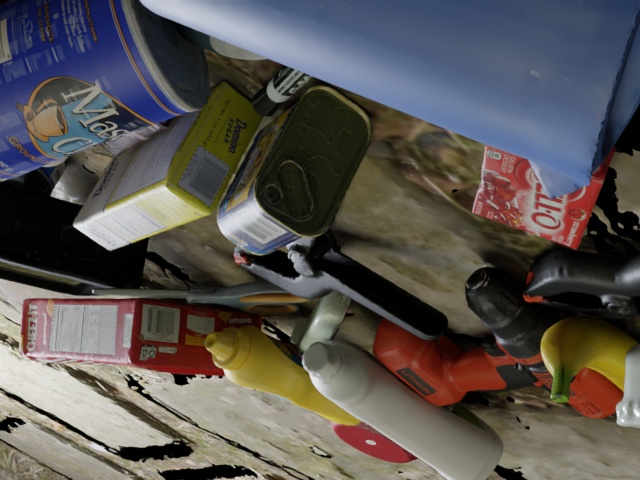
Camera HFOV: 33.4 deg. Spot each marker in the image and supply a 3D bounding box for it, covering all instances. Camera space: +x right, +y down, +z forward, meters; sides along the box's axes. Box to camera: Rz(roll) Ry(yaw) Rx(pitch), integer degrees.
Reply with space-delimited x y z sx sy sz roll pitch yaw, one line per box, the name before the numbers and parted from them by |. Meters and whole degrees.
marker | -0.015 -0.107 0.686 0.020 0.020 0.121 32 154 -14

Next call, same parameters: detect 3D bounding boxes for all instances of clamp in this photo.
clamp | -0.006 0.001 0.853 0.210 0.036 0.164 8 134 47
clamp | 0.207 0.027 0.714 0.172 0.039 0.120 2 150 37

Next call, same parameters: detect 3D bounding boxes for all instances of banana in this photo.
banana | 0.212 0.094 0.796 0.037 0.069 0.197 -10 163 39

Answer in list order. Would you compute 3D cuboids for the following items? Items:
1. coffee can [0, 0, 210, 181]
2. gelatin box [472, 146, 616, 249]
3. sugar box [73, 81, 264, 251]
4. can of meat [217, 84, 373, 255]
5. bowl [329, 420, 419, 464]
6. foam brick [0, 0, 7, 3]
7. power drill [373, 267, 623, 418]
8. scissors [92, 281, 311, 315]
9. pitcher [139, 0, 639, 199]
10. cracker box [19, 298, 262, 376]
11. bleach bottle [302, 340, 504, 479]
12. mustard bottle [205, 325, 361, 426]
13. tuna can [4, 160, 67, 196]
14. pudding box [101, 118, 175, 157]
coffee can | -0.152 -0.106 0.651 0.140 0.103 0.102 -18 140 14
gelatin box | 0.138 -0.036 0.669 0.073 0.030 0.089 20 155 11
sugar box | -0.118 -0.050 0.806 0.048 0.093 0.177 36 154 -21
can of meat | -0.020 -0.043 0.719 0.057 0.102 0.084 33 156 -16
bowl | 0.067 0.200 1.170 0.162 0.055 0.162 21 154 10
foam brick | -0.221 -0.171 0.716 0.078 0.053 0.051 10 152 33
power drill | 0.133 0.088 0.885 0.184 0.057 0.188 42 151 -27
scissors | -0.104 0.057 1.015 0.202 0.016 0.096 -2 162 8
pitcher | 0.038 -0.133 0.479 0.243 0.149 0.145 21 170 17
cracker box | -0.192 0.103 1.131 0.214 0.072 0.163 -4 169 45
bleach bottle | 0.071 0.155 0.993 0.103 0.068 0.250 38 -179 44
mustard bottle | -0.040 0.128 1.061 0.191 0.058 0.096 28 -177 -41
tuna can | -0.274 -0.077 0.970 0.086 0.033 0.086 21 155 10
pudding box | -0.167 -0.117 0.785 0.113 0.039 0.090 37 153 -23
